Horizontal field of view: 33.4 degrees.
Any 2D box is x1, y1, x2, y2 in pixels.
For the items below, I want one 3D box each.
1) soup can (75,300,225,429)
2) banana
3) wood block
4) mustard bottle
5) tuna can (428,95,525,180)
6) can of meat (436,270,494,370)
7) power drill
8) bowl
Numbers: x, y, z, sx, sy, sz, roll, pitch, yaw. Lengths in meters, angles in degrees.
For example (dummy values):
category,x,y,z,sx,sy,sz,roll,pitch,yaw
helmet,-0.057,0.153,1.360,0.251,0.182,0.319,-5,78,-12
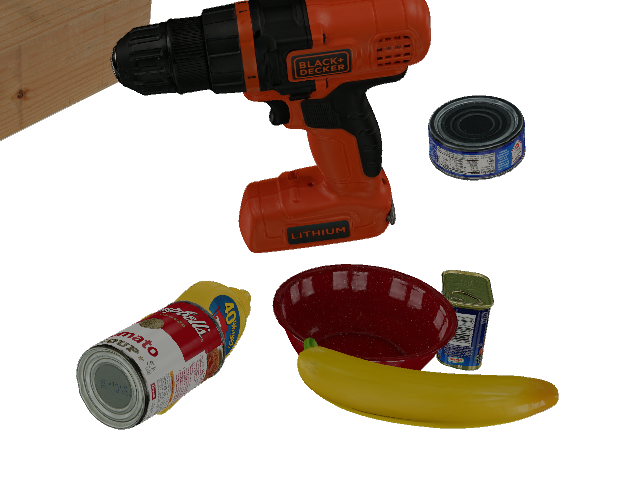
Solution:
category,x,y,z,sx,sy,sz,roll,pitch,yaw
soup can,-0.129,0.094,0.815,0.069,0.068,0.102,0,16,31
banana,0.059,0.098,0.731,0.198,0.037,0.069,10,35,28
wood block,-0.248,-0.167,0.913,0.090,0.091,0.205,30,42,21
mustard bottle,-0.128,0.096,1.109,0.058,0.096,0.191,10,25,25
tuna can,0.138,-0.093,0.946,0.086,0.034,0.086,-6,41,5
can of meat,0.165,0.092,1.243,0.057,0.084,0.102,7,20,2
power drill,-0.024,-0.070,0.665,0.184,0.057,0.188,-7,-37,-1
bowl,0.037,0.082,0.939,0.162,0.055,0.162,4,27,-2
